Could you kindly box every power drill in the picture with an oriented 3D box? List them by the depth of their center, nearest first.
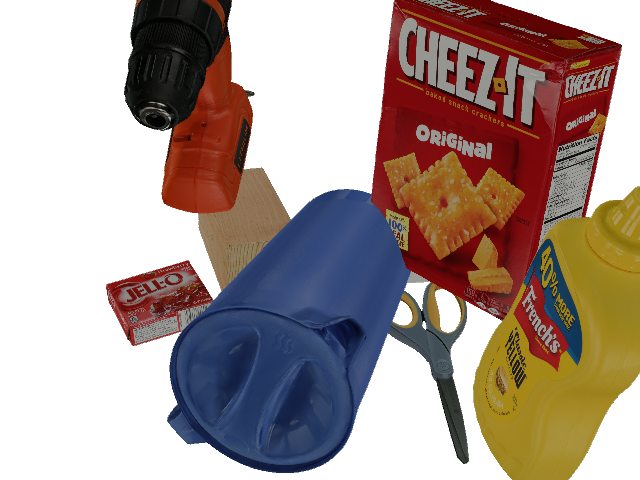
[{"bbox_3d":[-0.080,-0.100,0.678,0.057,0.184,0.188,7,-34,2],"label":"power drill"}]

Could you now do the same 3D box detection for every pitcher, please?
[{"bbox_3d":[-0.015,0.059,0.817,0.149,0.145,0.242,11,28,14],"label":"pitcher"}]

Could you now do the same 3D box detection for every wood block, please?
[{"bbox_3d":[-0.092,-0.007,1.333,0.090,0.090,0.206,-6,29,-15],"label":"wood block"}]

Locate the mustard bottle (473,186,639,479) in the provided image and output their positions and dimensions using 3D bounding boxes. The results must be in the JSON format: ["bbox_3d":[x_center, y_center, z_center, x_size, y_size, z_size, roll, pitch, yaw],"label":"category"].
[{"bbox_3d":[0.140,0.045,0.582,0.058,0.096,0.192,5,-45,-12],"label":"mustard bottle"}]

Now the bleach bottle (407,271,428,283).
[{"bbox_3d":[0.120,-0.077,1.281,0.102,0.251,0.068,-4,18,-17],"label":"bleach bottle"}]

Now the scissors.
[{"bbox_3d":[0.091,0.109,0.968,0.096,0.201,0.016,9,-44,3],"label":"scissors"}]

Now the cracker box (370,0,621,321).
[{"bbox_3d":[0.120,-0.064,0.806,0.071,0.214,0.164,-21,37,-38],"label":"cracker box"}]

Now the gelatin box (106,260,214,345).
[{"bbox_3d":[-0.157,0.060,1.046,0.089,0.030,0.073,-16,38,-20],"label":"gelatin box"}]
